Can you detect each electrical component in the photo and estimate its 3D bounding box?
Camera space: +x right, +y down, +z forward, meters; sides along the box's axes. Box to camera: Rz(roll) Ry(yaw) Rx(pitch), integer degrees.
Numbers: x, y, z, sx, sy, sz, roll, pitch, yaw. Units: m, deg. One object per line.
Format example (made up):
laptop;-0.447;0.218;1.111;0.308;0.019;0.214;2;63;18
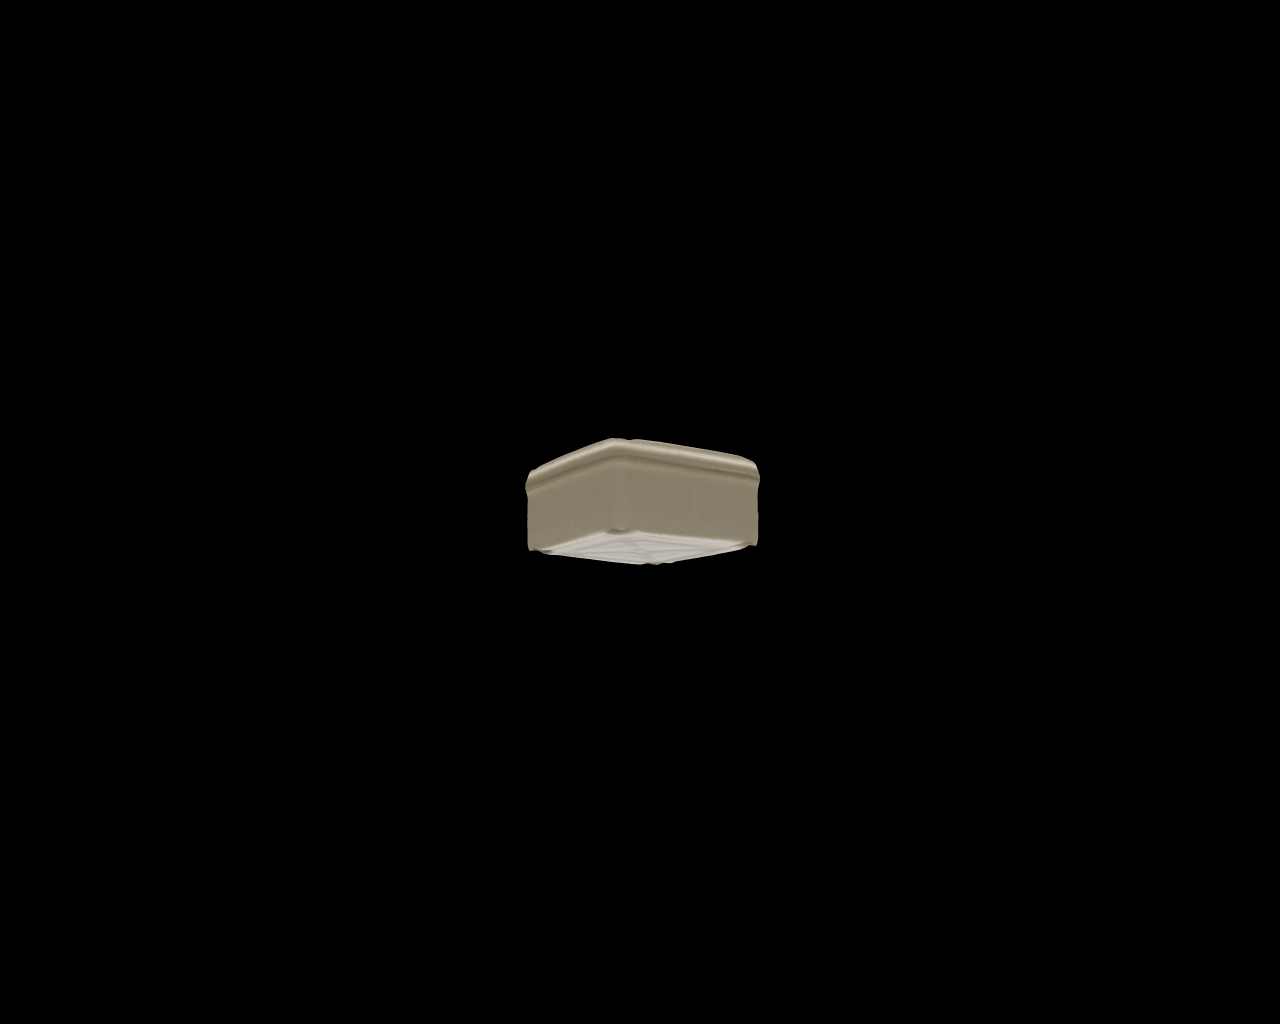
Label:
electrical component;0.001;-0.003;0.650;0.109;0.056;0.108;8;-14;-35
